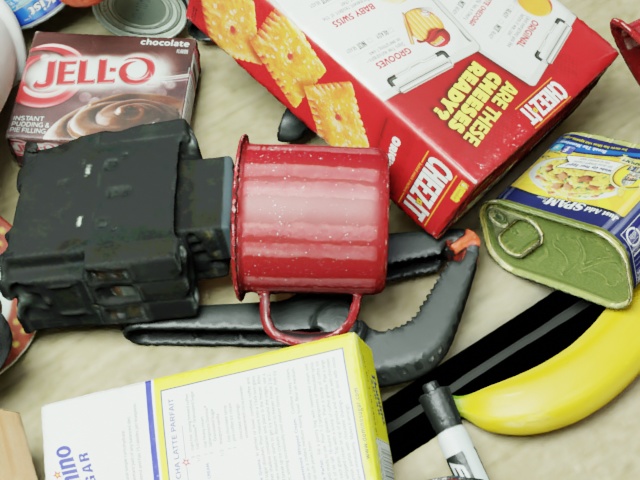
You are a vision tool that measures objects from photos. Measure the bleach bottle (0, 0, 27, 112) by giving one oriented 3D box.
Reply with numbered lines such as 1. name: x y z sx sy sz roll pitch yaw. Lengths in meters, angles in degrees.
1. bleach bottle: -0.228 -0.071 0.604 0.102 0.068 0.251 -13 29 -4

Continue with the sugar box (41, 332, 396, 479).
1. sugar box: -0.054 0.114 0.550 0.176 0.048 0.093 -15 68 14

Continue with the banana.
1. banana: 0.157 0.057 0.618 0.197 0.037 0.070 -33 66 -17

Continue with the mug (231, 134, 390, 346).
1. mug: -0.004 0.001 0.587 0.081 0.093 0.117 2 82 2

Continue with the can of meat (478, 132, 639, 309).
1. can of meat: 0.160 -0.016 0.632 0.102 0.057 0.083 21 53 43

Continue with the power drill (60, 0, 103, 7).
1. power drill: -0.114 -0.245 0.700 0.187 0.057 0.184 -21 62 -10

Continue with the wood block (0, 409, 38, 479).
1. wood block: -0.176 0.186 0.496 0.090 0.090 0.206 -33 61 17

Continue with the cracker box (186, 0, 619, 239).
1. cracker box: 0.050 -0.127 0.662 0.214 0.072 0.164 43 57 11

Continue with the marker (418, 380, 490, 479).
1. marker: 0.083 0.132 0.575 0.020 0.020 0.121 -19 70 -11

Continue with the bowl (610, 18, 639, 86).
1. bowl: 0.237 -0.077 0.620 0.055 0.162 0.162 -35 63 12

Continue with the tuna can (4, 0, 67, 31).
1. tuna can: -0.200 -0.187 0.737 0.086 0.033 0.086 -18 48 21

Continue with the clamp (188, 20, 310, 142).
1. clamp: 0.009 -0.134 0.726 0.171 0.039 0.120 -23 70 -14

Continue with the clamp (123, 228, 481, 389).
1. clamp: 0.013 0.066 0.612 0.209 0.036 0.165 -27 64 -11

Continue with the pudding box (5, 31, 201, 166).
1. pudding box: -0.140 -0.091 0.700 0.113 0.039 0.090 4 59 2

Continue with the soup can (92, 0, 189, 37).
1. soup can: -0.120 -0.197 0.744 0.068 0.068 0.102 2 61 1
